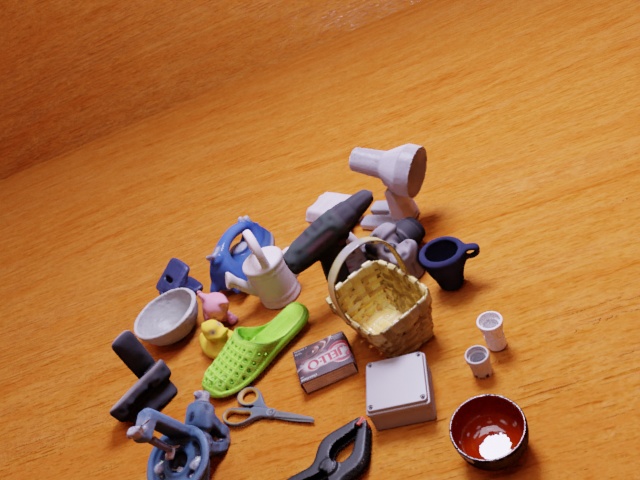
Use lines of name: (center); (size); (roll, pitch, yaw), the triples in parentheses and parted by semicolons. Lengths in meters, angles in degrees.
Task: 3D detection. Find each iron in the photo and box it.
iron: (-0.204, 0.019, 1.467); (0.118, 0.142, 0.258); (-5, 39, 29)

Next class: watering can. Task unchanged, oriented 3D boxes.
watering can: (-0.132, 0.064, 1.307); (0.173, 0.194, 0.100); (-43, 36, -23)

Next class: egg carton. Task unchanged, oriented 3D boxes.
egg carton: (0.038, -0.070, 1.489); (0.149, 0.070, 0.107); (11, 49, 43)

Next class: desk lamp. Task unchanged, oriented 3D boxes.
desk lamp: (0.164, -0.127, 1.347); (0.202, 0.214, 0.118); (3, 43, 37)

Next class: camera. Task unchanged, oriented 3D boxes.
camera: (0.176, 0.007, 1.258); (0.137, 0.101, 0.142); (-41, 36, -21)

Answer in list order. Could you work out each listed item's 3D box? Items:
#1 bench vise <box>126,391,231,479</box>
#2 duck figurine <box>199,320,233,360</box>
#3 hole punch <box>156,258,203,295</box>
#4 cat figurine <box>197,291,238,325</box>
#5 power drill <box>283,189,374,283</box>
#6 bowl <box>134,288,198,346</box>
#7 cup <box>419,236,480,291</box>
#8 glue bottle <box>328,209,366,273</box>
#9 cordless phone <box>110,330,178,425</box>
bench vise: (-0.252, 0.340, 0.984); (0.121, 0.220, 0.207); (-24, 33, 4)
duck figurine: (-0.233, 0.213, 1.271); (0.104, 0.086, 0.078); (0, 41, 35)
hole punch: (-0.380, 0.113, 1.506); (0.101, 0.091, 0.108); (-42, 36, -23)
cat figurine: (-0.248, 0.154, 1.333); (0.067, 0.118, 0.127); (-40, 35, -19)
power drill: (0.044, 0.025, 1.225); (0.230, 0.209, 0.075); (-32, 33, -8)
bowl: (-0.359, 0.199, 1.388); (0.167, 0.075, 0.167); (-18, 34, 13)
cup: (0.266, 0.051, 1.141); (0.117, 0.095, 0.091); (-14, 35, 18)
glue bottle: (0.048, 0.000, 1.289); (0.078, 0.173, 0.037); (-25, 33, 2)
cordless phone: (-0.399, 0.286, 1.193); (0.093, 0.185, 0.148); (9, 47, 42)
